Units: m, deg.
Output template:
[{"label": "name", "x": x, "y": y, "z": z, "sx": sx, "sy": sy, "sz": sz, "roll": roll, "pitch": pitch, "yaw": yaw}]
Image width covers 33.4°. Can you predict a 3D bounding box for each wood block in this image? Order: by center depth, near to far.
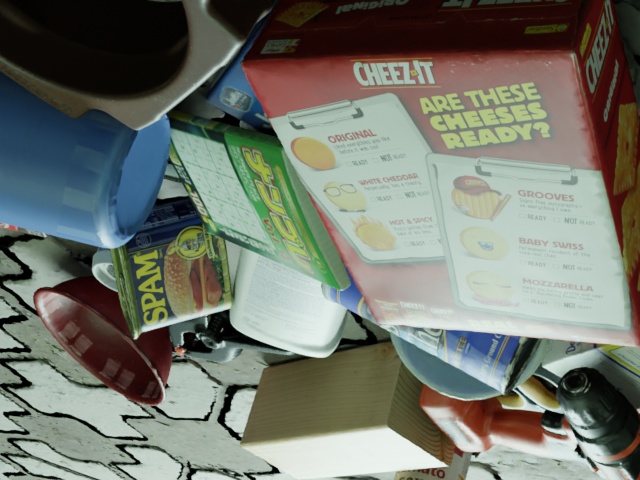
[{"label": "wood block", "x": 0.029, "y": 0.167, "z": 1.025, "sx": 0.090, "sy": 0.090, "sz": 0.207, "roll": 37, "pitch": 145, "yaw": -30}]

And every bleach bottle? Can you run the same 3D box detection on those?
[{"label": "bleach bottle", "x": -0.005, "y": 0.001, "z": 0.806, "sx": 0.102, "sy": 0.068, "sz": 0.251, "roll": 17, "pitch": 147, "yaw": -3}]

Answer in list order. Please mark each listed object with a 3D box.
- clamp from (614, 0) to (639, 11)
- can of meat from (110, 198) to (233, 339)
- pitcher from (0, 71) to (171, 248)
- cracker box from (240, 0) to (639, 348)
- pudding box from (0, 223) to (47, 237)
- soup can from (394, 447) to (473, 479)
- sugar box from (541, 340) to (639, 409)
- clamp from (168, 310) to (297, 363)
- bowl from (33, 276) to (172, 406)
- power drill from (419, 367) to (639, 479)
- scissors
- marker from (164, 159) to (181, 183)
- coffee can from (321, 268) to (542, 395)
[{"label": "clamp", "x": 0.130, "y": -0.120, "z": 0.509, "sx": 0.210, "sy": 0.036, "sz": 0.165, "roll": 47, "pitch": 148, "yaw": -12}, {"label": "can of meat", "x": -0.119, "y": 0.019, "z": 0.846, "sx": 0.083, "sy": 0.057, "sz": 0.102, "roll": -15, "pitch": 125, "yaw": -16}, {"label": "pitcher", "x": -0.228, "y": -0.078, "z": 0.730, "sx": 0.243, "sy": 0.149, "sz": 0.145, "roll": 17, "pitch": 135, "yaw": 9}, {"label": "cracker box", "x": 0.079, "y": -0.036, "z": 0.552, "sx": 0.164, "sy": 0.072, "sz": 0.213, "roll": 3, "pitch": 141, "yaw": 29}, {"label": "pudding box", "x": -0.278, "y": -0.052, "z": 0.890, "sx": 0.090, "sy": 0.039, "sz": 0.113, "roll": 11, "pitch": 149, "yaw": 14}, {"label": "soup can", "x": 0.112, "y": 0.212, "z": 1.041, "sx": 0.068, "sy": 0.102, "sz": 0.068, "roll": 15, "pitch": 150, "yaw": 9}, {"label": "sugar box", "x": 0.260, "y": 0.078, "z": 0.801, "sx": 0.093, "sy": 0.048, "sz": 0.177, "roll": 31, "pitch": 151, "yaw": -19}, {"label": "clamp", "x": -0.102, "y": 0.074, "z": 0.999, "sx": 0.120, "sy": 0.039, "sz": 0.172, "roll": 48, "pitch": 143, "yaw": -18}, {"label": "bowl", "x": -0.197, "y": 0.086, "z": 1.028, "sx": 0.162, "sy": 0.055, "sz": 0.162, "roll": 28, "pitch": 149, "yaw": 19}, {"label": "power drill", "x": 0.178, "y": 0.147, "z": 0.876, "sx": 0.188, "sy": 0.057, "sz": 0.184, "roll": 9, "pitch": 150, "yaw": 41}, {"label": "scissors", "x": 0.214, "y": 0.165, "z": 0.994, "sx": 0.096, "sy": 0.016, "sz": 0.201, "roll": -3, "pitch": 143, "yaw": 35}, {"label": "marker", "x": -0.102, "y": -0.051, "z": 0.813, "sx": 0.121, "sy": 0.020, "sz": 0.020, "roll": 14, "pitch": 149, "yaw": 8}, {"label": "coffee can", "x": 0.086, "y": 0.026, "z": 0.720, "sx": 0.140, "sy": 0.102, "sz": 0.103, "roll": 28, "pitch": 153, "yaw": 18}]
